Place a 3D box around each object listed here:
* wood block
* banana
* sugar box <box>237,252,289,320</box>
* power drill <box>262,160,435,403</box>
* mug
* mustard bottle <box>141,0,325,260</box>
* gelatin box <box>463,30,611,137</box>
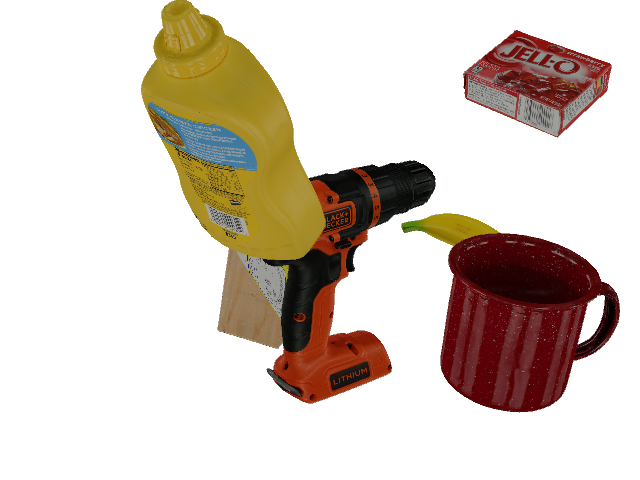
[{"bbox_3d":[-0.066,0.021,1.391,0.090,0.206,0.090,15,22,13],"label":"wood block"},{"bbox_3d":[0.166,0.017,1.101,0.069,0.037,0.198,-35,39,-13],"label":"banana"},{"bbox_3d":[-0.047,0.010,1.098,0.048,0.093,0.176,-15,41,-17],"label":"sugar box"},{"bbox_3d":[0.020,0.031,0.900,0.184,0.188,0.057,-16,26,-29],"label":"power drill"},{"bbox_3d":[0.131,0.052,0.669,0.117,0.081,0.093,-2,28,-16],"label":"mug"},{"bbox_3d":[-0.060,-0.068,0.655,0.096,0.058,0.191,22,-28,28],"label":"mustard bottle"},{"bbox_3d":[0.167,-0.124,0.829,0.089,0.030,0.073,29,53,31],"label":"gelatin box"}]
